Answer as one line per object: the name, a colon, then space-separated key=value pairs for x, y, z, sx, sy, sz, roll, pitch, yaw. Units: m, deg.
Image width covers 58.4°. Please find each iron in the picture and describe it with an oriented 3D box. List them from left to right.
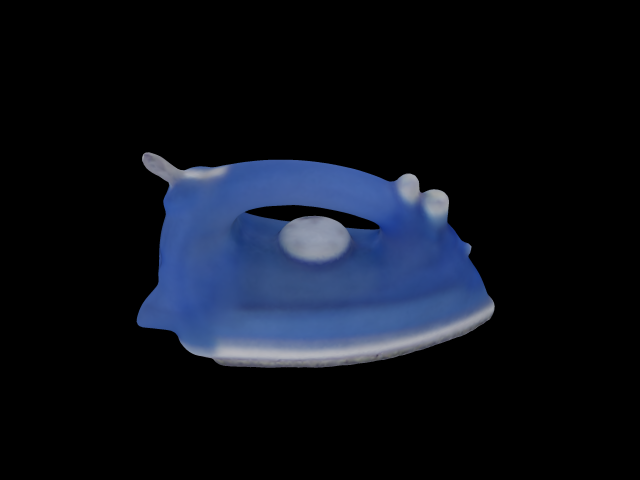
iron: x=0.004 y=0.001 z=0.400 sx=0.258 sy=0.141 sz=0.118 roll=0 pitch=39 yaw=0
